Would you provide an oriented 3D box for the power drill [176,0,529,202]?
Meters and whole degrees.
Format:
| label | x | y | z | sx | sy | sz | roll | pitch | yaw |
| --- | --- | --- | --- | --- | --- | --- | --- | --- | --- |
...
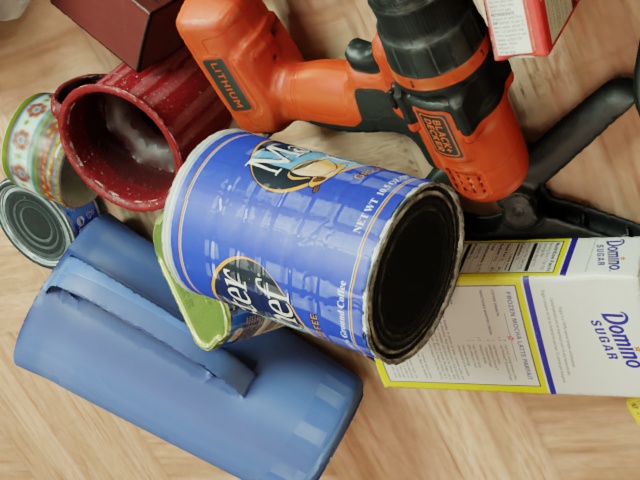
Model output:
| label | x | y | z | sx | sy | sz | roll | pitch | yaw |
| --- | --- | --- | --- | --- | --- | --- | --- | --- | --- |
| power drill | 0.011 | -0.101 | 0.576 | 0.188 | 0.057 | 0.184 | 18 | 152 | 38 |

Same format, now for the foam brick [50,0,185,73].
| label | x | y | z | sx | sy | sz | roll | pitch | yaw |
| --- | --- | --- | --- | --- | --- | --- | --- | --- | --- |
| foam brick | -0.120 | -0.153 | 0.658 | 0.078 | 0.052 | 0.051 | 40 | 142 | 10 |

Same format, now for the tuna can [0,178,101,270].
| label | x | y | z | sx | sy | sz | roll | pitch | yaw |
| --- | --- | --- | --- | --- | --- | --- | --- | --- | --- |
| tuna can | -0.214 | -0.019 | 0.839 | 0.086 | 0.033 | 0.086 | 19 | 131 | 23 |

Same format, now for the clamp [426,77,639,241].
| label | x | y | z | sx | sy | sz | roll | pitch | yaw |
| --- | --- | --- | --- | --- | --- | --- | --- | --- | --- |
| clamp | 0.131 | -0.019 | 0.634 | 0.172 | 0.039 | 0.120 | -17 | 108 | 37 |

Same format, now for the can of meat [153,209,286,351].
| label | x | y | z | sx | sy | sz | roll | pitch | yaw |
| --- | --- | --- | --- | --- | --- | --- | --- | --- | --- |
| can of meat | -0.054 | 0.017 | 0.712 | 0.102 | 0.083 | 0.058 | 62 | 143 | 17 |

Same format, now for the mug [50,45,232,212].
| label | x | y | z | sx | sy | sz | roll | pitch | yaw |
| --- | --- | --- | --- | --- | --- | --- | --- | --- | --- |
| mug | -0.121 | -0.082 | 0.704 | 0.117 | 0.081 | 0.093 | 18 | 132 | 18 |

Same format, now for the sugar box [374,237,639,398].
| label | x | y | z | sx | sy | sz | roll | pitch | yaw |
| --- | --- | --- | --- | --- | --- | --- | --- | --- | --- |
| sugar box | 0.113 | 0.046 | 0.645 | 0.176 | 0.048 | 0.093 | -2 | 125 | 26 |

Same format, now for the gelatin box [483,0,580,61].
| label | x | y | z | sx | sy | sz | roll | pitch | yaw |
| --- | --- | --- | --- | --- | --- | --- | --- | --- | --- |
| gelatin box | 0.102 | -0.139 | 0.520 | 0.030 | 0.089 | 0.073 | -1 | 123 | 28 |

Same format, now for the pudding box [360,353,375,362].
| label | x | y | z | sx | sy | sz | roll | pitch | yaw |
| --- | --- | --- | --- | --- | --- | --- | --- | --- | --- |
| pudding box | 0.044 | 0.030 | 0.724 | 0.090 | 0.039 | 0.114 | 30 | 135 | 5 |

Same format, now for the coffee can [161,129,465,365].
| label | x | y | z | sx | sy | sz | roll | pitch | yaw |
| --- | --- | --- | --- | --- | --- | --- | --- | --- | --- |
| coffee can | -0.004 | 0.001 | 0.605 | 0.140 | 0.102 | 0.103 | 17 | 132 | 31 |

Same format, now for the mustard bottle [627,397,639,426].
| label | x | y | z | sx | sy | sz | roll | pitch | yaw |
| --- | --- | --- | --- | --- | --- | --- | --- | --- | --- |
| mustard bottle | 0.276 | 0.075 | 0.606 | 0.096 | 0.058 | 0.192 | 41 | 135 | -8 |

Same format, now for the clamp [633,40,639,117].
| label | x | y | z | sx | sy | sz | roll | pitch | yaw |
| --- | --- | --- | --- | --- | --- | --- | --- | --- | --- |
| clamp | 0.215 | -0.050 | 0.548 | 0.165 | 0.036 | 0.210 | -31 | 104 | 28 |

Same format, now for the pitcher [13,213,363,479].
| label | x | y | z | sx | sy | sz | roll | pitch | yaw |
| --- | --- | --- | --- | --- | --- | --- | --- | --- | --- |
| pitcher | -0.093 | 0.091 | 0.789 | 0.243 | 0.149 | 0.145 | 29 | 118 | 3 |
